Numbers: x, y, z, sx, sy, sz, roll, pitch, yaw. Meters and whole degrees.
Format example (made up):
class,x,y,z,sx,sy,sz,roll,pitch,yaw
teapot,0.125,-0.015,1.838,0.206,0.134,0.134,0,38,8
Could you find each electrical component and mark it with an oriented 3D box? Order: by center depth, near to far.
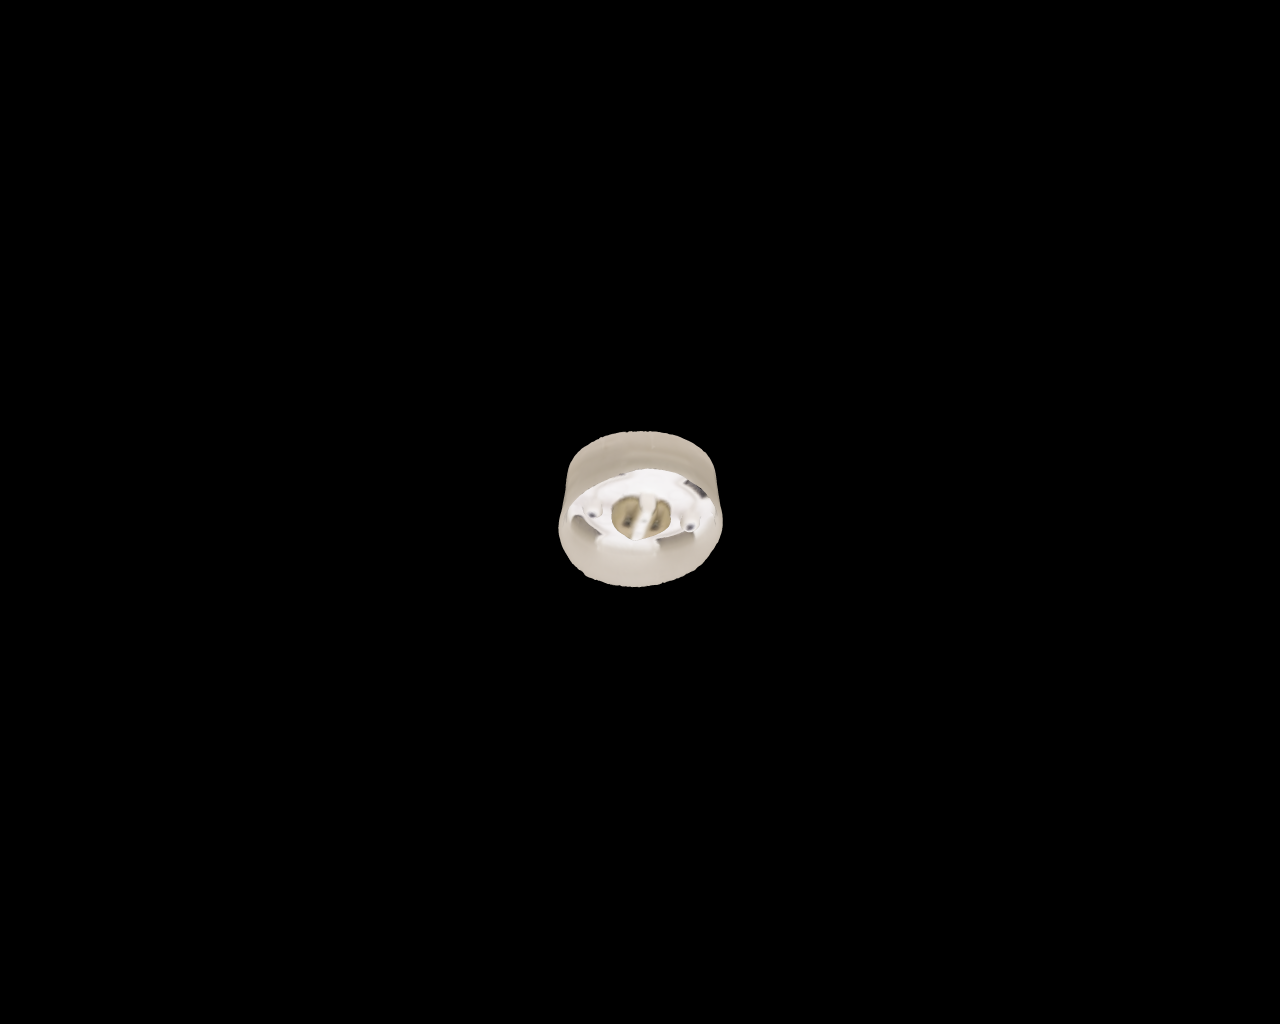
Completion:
class,x,y,z,sx,sy,sz,roll,pitch,yaw
electrical component,0.001,-0.003,0.650,0.099,0.064,0.099,0,-33,0
